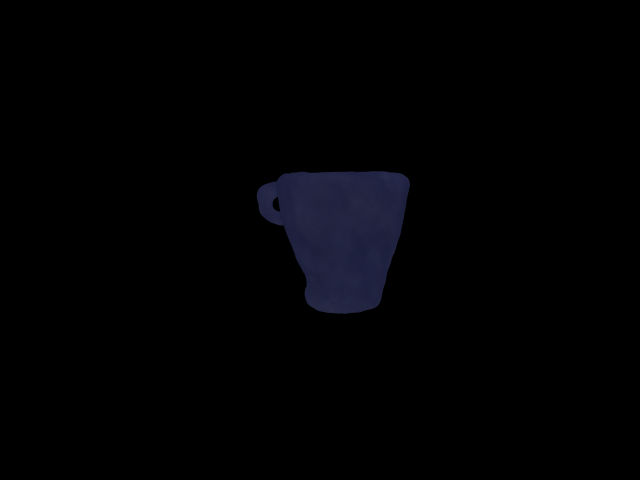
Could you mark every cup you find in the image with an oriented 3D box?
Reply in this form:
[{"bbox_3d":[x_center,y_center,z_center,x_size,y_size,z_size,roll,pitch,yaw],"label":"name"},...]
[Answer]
[{"bbox_3d":[0.004,0.001,0.400,0.117,0.095,0.092,2,4,31],"label":"cup"}]
